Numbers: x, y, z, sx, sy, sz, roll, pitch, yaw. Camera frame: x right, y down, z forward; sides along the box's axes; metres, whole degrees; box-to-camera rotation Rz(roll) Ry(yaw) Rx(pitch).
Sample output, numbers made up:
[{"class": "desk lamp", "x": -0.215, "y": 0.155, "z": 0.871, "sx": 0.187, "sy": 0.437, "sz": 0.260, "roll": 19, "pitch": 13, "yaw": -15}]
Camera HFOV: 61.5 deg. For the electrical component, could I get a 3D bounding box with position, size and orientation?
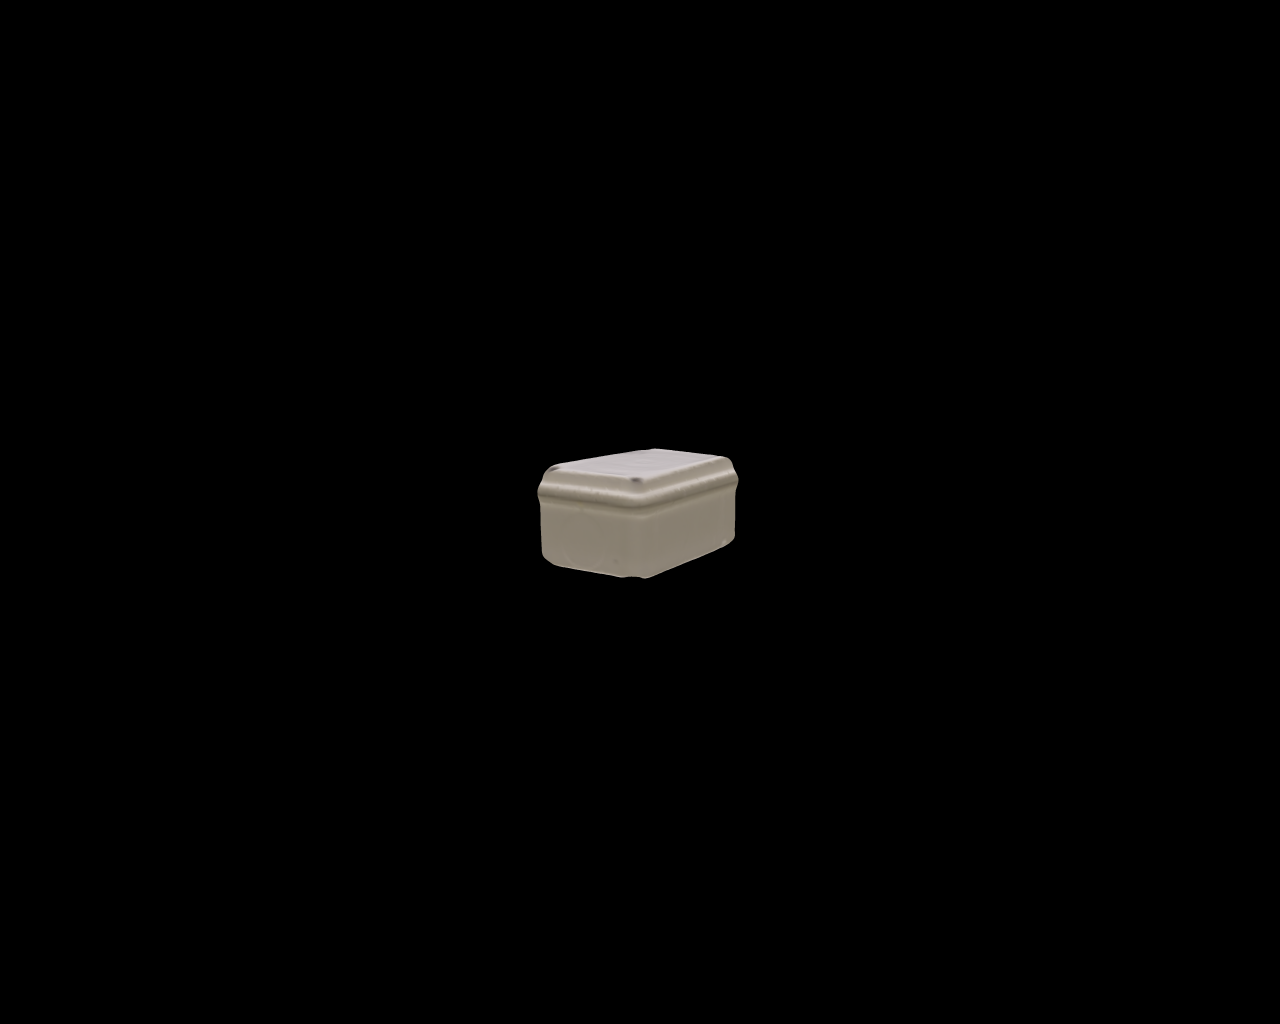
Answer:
[{"class": "electrical component", "x": 0.001, "y": -0.003, "z": 0.650, "sx": 0.078, "sy": 0.057, "sz": 0.113, "roll": 8, "pitch": 14, "yaw": 35}]
